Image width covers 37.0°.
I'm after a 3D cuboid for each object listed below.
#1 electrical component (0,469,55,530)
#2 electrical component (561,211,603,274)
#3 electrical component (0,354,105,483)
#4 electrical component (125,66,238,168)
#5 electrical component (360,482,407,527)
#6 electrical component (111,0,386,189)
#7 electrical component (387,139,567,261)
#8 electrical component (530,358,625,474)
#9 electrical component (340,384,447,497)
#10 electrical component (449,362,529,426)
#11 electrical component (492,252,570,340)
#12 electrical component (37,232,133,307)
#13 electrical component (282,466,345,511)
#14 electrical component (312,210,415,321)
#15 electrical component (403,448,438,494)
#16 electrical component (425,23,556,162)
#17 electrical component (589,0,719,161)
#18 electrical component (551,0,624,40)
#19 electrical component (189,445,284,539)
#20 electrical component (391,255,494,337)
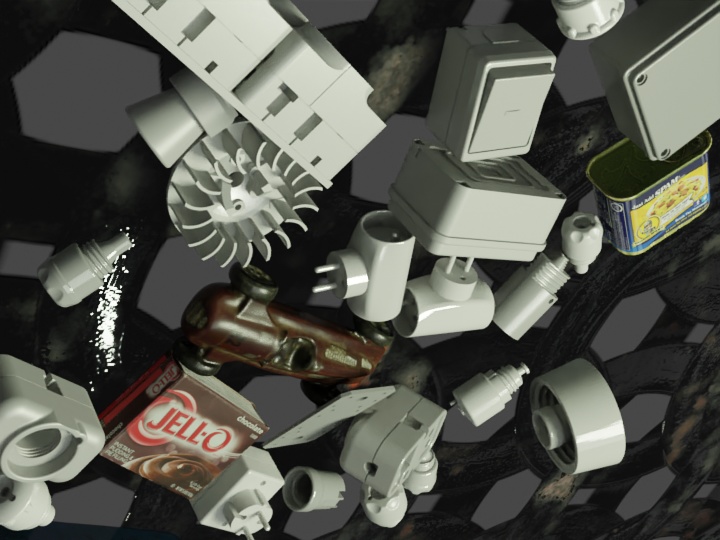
[{"bbox_3d":[-0.253,0.175,0.808,0.048,0.048,0.062,-35,145,-3],"label":"electrical component"},{"bbox_3d":[0.194,-0.021,0.940,0.035,0.035,0.061,-26,139,-12],"label":"electrical component"},{"bbox_3d":[-0.229,0.108,0.752,0.054,0.059,0.095,-45,138,9],"label":"electrical component"},{"bbox_3d":[-0.109,-0.096,0.661,0.055,0.045,0.045,-35,138,-3],"label":"electrical component"},{"bbox_3d":[0.025,0.227,1.042,0.043,0.043,0.062,-28,139,-10],"label":"electrical component"},{"bbox_3d":[-0.070,-0.139,0.602,0.060,0.105,0.186,-43,138,7],"label":"electrical component"},{"bbox_3d":[0.087,-0.051,0.808,0.113,0.078,0.057,3,122,-36],"label":"electrical component"},{"bbox_3d":[0.203,0.146,1.045,0.060,0.108,0.108,-17,135,-13],"label":"electrical component"},{"bbox_3d":[0.026,0.145,0.938,0.095,0.059,0.053,-38,152,-53],"label":"electrical component"},{"bbox_3d":[0.124,0.113,1.008,0.078,0.040,0.040,-33,138,-4],"label":"electrical component"},{"bbox_3d":[0.150,0.017,0.938,0.081,0.043,0.043,-47,137,11],"label":"electrical component"},{"bbox_3d":[-0.178,-0.004,0.705,0.061,0.035,0.035,-34,138,-7],"label":"electrical component"},{"bbox_3d":[-0.041,0.199,0.976,0.046,0.040,0.040,16,117,-49],"label":"electrical component"},{"bbox_3d":[0.000,0.000,0.820,0.079,0.044,0.077,-12,132,-25],"label":"electrical component"},{"bbox_3d":[0.058,0.185,1.033,0.035,0.035,0.061,-14,132,-24],"label":"electrical component"},{"bbox_3d":[0.092,-0.118,0.763,0.062,0.061,0.096,-10,132,-27],"label":"electrical component"},{"bbox_3d":[0.246,-0.159,0.835,0.109,0.056,0.108,-37,138,0],"label":"electrical component"},{"bbox_3d":[0.153,-0.195,0.750,0.048,0.048,0.062,-38,132,1],"label":"electrical component"},{"bbox_3d":[-0.098,0.196,0.906,0.065,0.076,0.047,-47,137,11],"label":"electrical component"},{"bbox_3d":[0.073,0.017,0.885,0.077,0.043,0.079,-4,129,-31],"label":"electrical component"}]
